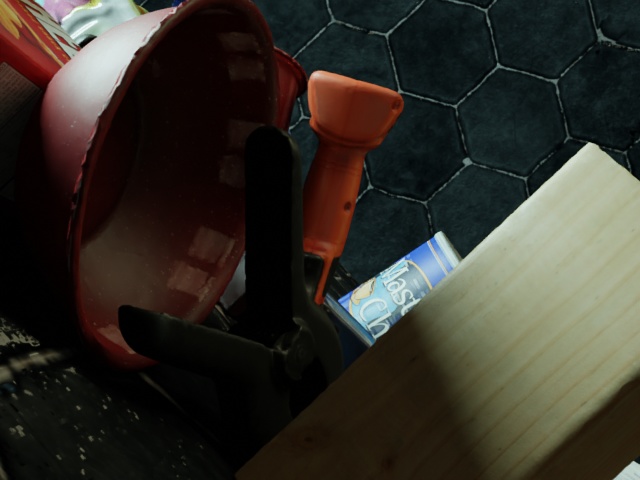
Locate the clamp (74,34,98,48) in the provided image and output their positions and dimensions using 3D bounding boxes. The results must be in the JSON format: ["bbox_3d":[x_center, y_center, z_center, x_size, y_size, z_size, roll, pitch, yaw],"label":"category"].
[{"bbox_3d":[-0.108,-0.056,0.765,0.164,0.036,0.210,42,-13,0],"label":"clamp"}]

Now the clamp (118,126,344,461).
[{"bbox_3d":[-0.021,0.037,0.477,0.039,0.120,0.171,16,-29,31],"label":"clamp"}]

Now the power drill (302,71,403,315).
[{"bbox_3d":[-0.004,0.001,0.610,0.057,0.188,0.184,17,6,-1],"label":"power drill"}]

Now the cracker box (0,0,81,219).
[{"bbox_3d":[-0.165,-0.090,0.494,0.164,0.072,0.213,48,2,20],"label":"cracker box"}]

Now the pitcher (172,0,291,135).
[{"bbox_3d":[-0.108,-0.119,0.972,0.149,0.145,0.243,50,-1,-29],"label":"pitcher"}]

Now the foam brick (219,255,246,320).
[{"bbox_3d":[-0.041,0.021,0.780,0.051,0.078,0.053,50,6,36],"label":"foam brick"}]

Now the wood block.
[{"bbox_3d":[0.079,0.072,0.458,0.090,0.206,0.090,48,3,32],"label":"wood block"}]

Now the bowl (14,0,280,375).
[{"bbox_3d":[-0.076,-0.029,0.444,0.055,0.162,0.162,18,-7,19],"label":"bowl"}]

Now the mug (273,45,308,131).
[{"bbox_3d":[-0.066,-0.071,0.622,0.093,0.081,0.117,1,-20,32],"label":"mug"}]

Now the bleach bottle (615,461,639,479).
[{"bbox_3d":[0.164,0.199,0.767,0.103,0.068,0.250,25,12,34],"label":"bleach bottle"}]

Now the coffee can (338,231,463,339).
[{"bbox_3d":[0.070,0.073,0.883,0.103,0.140,0.103,55,8,-12],"label":"coffee can"}]
